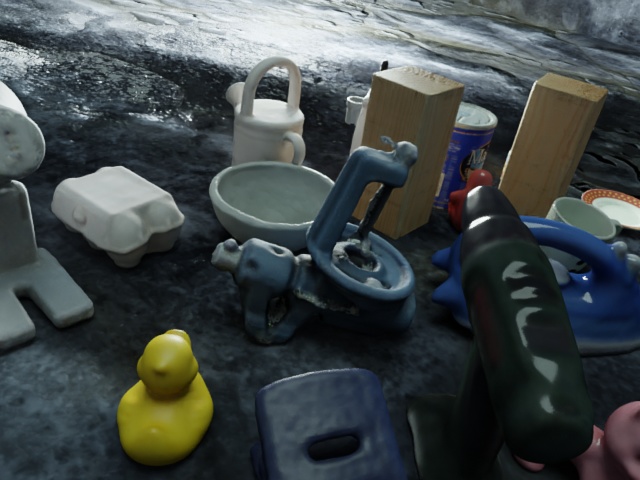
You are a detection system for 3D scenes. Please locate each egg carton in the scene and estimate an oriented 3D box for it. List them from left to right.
[{"bbox_3d":[-0.242,-0.031,0.681,0.150,0.069,0.107,28,37,26],"label":"egg carton"}]

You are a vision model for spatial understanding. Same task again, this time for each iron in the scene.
[{"bbox_3d":[0.260,0.038,0.639,0.258,0.141,0.118,11,33,3],"label":"iron"}]

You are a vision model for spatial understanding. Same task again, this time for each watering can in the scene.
[{"bbox_3d":[-0.079,-0.169,0.819,0.172,0.194,0.101,24,35,21],"label":"watering can"}]

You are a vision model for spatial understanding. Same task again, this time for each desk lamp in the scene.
[{"bbox_3d":[-0.310,-0.043,0.548,0.202,0.213,0.118,34,40,32],"label":"desk lamp"}]

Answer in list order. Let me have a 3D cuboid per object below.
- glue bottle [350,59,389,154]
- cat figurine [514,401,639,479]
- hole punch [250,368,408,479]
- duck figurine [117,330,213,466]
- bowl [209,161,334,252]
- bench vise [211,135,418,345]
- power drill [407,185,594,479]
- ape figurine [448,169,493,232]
[{"bbox_3d":[0.091,-0.213,0.949,0.037,0.173,0.078,25,36,23],"label":"glue bottle"},{"bbox_3d":[0.240,0.160,0.468,0.127,0.118,0.067,29,38,27],"label":"cat figurine"},{"bbox_3d":[0.008,0.161,0.432,0.109,0.091,0.101,-5,36,-21],"label":"hole punch"},{"bbox_3d":[-0.125,0.120,0.465,0.077,0.086,0.104,7,33,-4],"label":"duck figurine"},{"bbox_3d":[-0.057,-0.032,0.726,0.167,0.075,0.167,7,33,-4],"label":"bowl"},{"bbox_3d":[0.010,0.009,0.547,0.208,0.220,0.121,-7,36,-24],"label":"bench vise"},{"bbox_3d":[0.131,0.094,0.457,0.075,0.208,0.229,5,33,-7],"label":"power drill"},{"bbox_3d":[0.225,-0.059,0.824,0.077,0.092,0.076,23,35,21],"label":"ape figurine"}]
